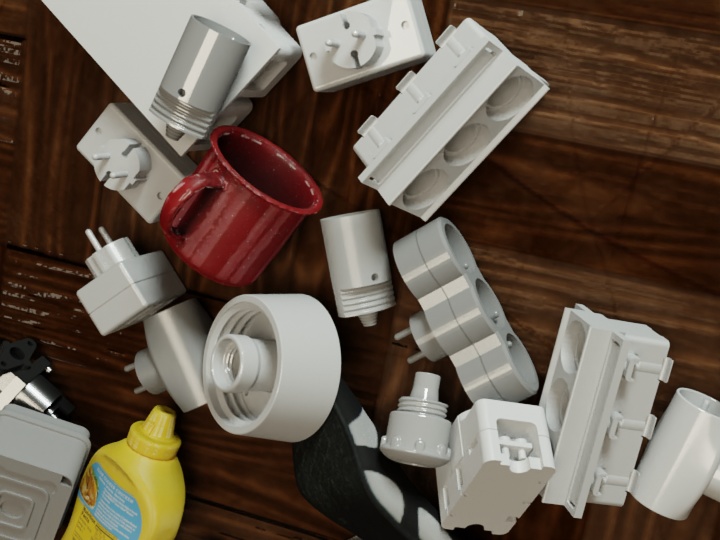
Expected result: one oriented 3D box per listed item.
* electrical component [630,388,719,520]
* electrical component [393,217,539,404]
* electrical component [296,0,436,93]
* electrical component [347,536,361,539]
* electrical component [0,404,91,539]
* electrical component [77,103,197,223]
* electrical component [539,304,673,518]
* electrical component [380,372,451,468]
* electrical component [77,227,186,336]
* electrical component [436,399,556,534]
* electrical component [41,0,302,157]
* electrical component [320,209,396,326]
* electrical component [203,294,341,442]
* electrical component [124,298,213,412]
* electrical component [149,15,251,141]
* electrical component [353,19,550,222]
[{"bbox_3d":[0.231,0.130,0.714,0.079,0.043,0.077,26,105,12],"label":"electrical component"},{"bbox_3d":[0.059,0.040,0.750,0.074,0.052,0.138,-29,89,20],"label":"electrical component"},{"bbox_3d":[-0.001,-0.154,0.727,0.083,0.076,0.047,-15,94,19],"label":"electrical component"},{"bbox_3d":[-0.033,0.254,0.801,0.113,0.078,0.057,-31,91,20],"label":"electrical component"},{"bbox_3d":[-0.266,0.169,0.850,0.078,0.057,0.113,21,122,-10],"label":"electrical component"},{"bbox_3d":[-0.170,-0.078,0.793,0.083,0.076,0.047,45,109,7],"label":"electrical component"},{"bbox_3d":[0.158,0.093,0.718,0.063,0.078,0.121,9,103,-13],"label":"electrical component"},{"bbox_3d":[0.041,0.101,0.729,0.048,0.048,0.062,7,76,17],"label":"electrical component"},{"bbox_3d":[-0.182,0.001,0.815,0.047,0.066,0.076,-33,88,19],"label":"electrical component"},{"bbox_3d":[0.089,0.130,0.726,0.050,0.055,0.089,9,137,-14],"label":"electrical component"},{"bbox_3d":[-0.143,-0.187,0.775,0.105,0.060,0.186,-44,84,19],"label":"electrical component"},{"bbox_3d":[0.000,0.000,0.768,0.043,0.043,0.081,-8,96,19],"label":"electrical component"},{"bbox_3d":[-0.071,0.068,0.766,0.108,0.060,0.108,-11,75,48],"label":"electrical component"},{"bbox_3d":[-0.145,0.071,0.825,0.079,0.044,0.077,-24,90,19],"label":"electrical component"},{"bbox_3d":[-0.109,-0.124,0.718,0.043,0.043,0.081,31,106,11],"label":"electrical component"},{"bbox_3d":[0.057,-0.101,0.719,0.121,0.079,0.063,-47,54,18],"label":"electrical component"}]
